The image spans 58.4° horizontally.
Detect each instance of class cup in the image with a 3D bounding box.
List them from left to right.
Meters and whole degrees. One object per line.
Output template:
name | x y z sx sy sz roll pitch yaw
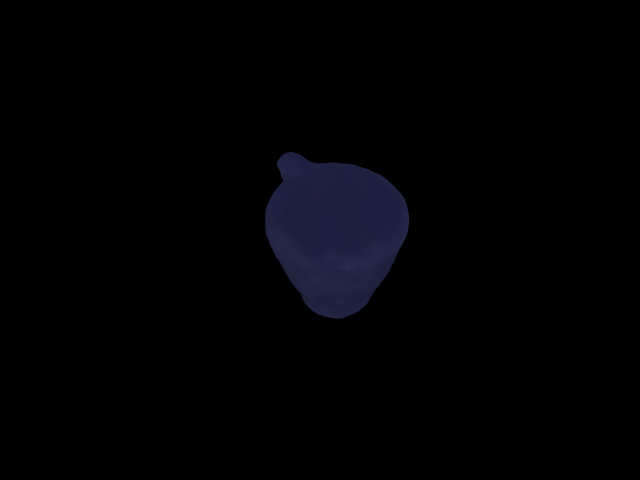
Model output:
cup | 0.004 0.001 0.400 0.092 0.095 0.117 -25 54 -20
